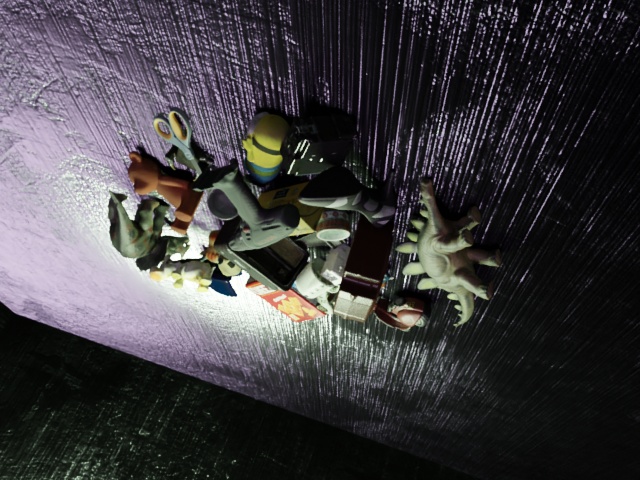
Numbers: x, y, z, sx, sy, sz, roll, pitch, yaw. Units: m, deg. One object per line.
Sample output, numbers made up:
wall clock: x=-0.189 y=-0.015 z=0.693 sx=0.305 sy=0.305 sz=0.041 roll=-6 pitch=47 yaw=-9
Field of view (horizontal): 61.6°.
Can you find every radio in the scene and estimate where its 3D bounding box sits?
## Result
radio: x=-0.146 y=0.024 z=1.352 sx=0.229 sy=0.131 sz=0.073 roll=40 pitch=155 yaw=-28

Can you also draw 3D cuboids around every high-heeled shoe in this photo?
high-heeled shoe: x=0.053 y=-0.064 z=1.034 sx=0.086 sy=0.249 sz=0.145 roll=53 pitch=144 yaw=35

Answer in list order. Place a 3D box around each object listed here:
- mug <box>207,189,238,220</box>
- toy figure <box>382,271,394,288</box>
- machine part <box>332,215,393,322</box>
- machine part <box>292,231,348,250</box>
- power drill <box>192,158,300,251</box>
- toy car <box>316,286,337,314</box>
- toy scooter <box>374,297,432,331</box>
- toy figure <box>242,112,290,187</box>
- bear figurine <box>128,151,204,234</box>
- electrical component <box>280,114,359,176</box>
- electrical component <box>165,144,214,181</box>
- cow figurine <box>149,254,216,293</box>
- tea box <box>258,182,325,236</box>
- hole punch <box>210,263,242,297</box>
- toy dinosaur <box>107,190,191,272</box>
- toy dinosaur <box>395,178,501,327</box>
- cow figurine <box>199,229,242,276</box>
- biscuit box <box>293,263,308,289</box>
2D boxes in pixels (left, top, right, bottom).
mug: x=-0.216 y=-0.102 z=1.244 sx=0.081 sy=0.109 sz=0.107 roll=-17 pitch=-176 yaw=1
toy figure: x=0.134 y=0.107 z=1.377 sx=0.058 sy=0.064 sz=0.154 roll=56 pitch=148 yaw=15
machine part: x=0.097 y=0.065 z=1.189 sx=0.087 sy=0.201 sz=0.200 roll=17 pitch=150 yaw=4
machine part: x=-0.003 y=-0.004 z=1.312 sx=0.139 sy=0.039 sz=0.084 roll=-11 pitch=141 yaw=42
power drill: x=-0.167 y=-0.061 z=1.114 sx=0.232 sy=0.086 sz=0.207 roll=-11 pitch=125 yaw=41
toy car: x=0.016 y=0.136 z=1.487 sx=0.056 sy=0.073 sz=0.201 roll=15 pitch=150 yaw=20
toy scooter: x=0.211 y=0.192 z=1.451 sx=0.135 sy=0.075 sz=0.184 roll=26 pitch=154 yaw=-4
toy figure: x=-0.104 y=-0.175 z=1.061 sx=0.089 sy=0.082 sz=0.180 roll=11 pitch=146 yaw=-3
bear figurine: x=-0.387 y=-0.119 z=1.298 sx=0.196 sy=0.132 sz=0.120 roll=24 pitch=149 yaw=-14
electrical component: x=-0.007 y=-0.167 z=0.977 sx=0.115 sy=0.058 sz=0.134 roll=-8 pitch=158 yaw=-21
electrical component: x=-0.297 y=-0.179 z=1.217 sx=0.102 sy=0.045 sz=0.078 roll=30 pitch=151 yaw=-12
cow figurine: x=-0.374 y=0.079 z=1.465 sx=0.167 sy=0.098 sz=0.068 roll=12 pitch=138 yaw=-8
tea box: x=-0.075 y=-0.063 z=1.203 sx=0.170 sy=0.098 sz=0.068 roll=-10 pitch=138 yaw=41
hole punch: x=-0.303 y=0.115 z=1.621 sx=0.116 sy=0.092 sz=0.142 roll=-5 pitch=148 yaw=8
toy dinosaur: x=-0.479 y=-0.012 z=1.409 sx=0.131 sy=0.192 sz=0.404 roll=4 pitch=176 yaw=10
toy dinosaur: x=0.281 y=0.053 z=1.155 sx=0.199 sy=0.105 sz=0.470 roll=6 pitch=138 yaw=41
cow figurine: x=-0.259 y=0.035 z=1.457 sx=0.086 sy=0.127 sz=0.194 roll=12 pitch=151 yaw=13
biscuit box: x=-0.113 y=0.063 z=1.467 sx=0.202 sy=0.063 sz=0.059 roll=30 pitch=151 yaw=-12
